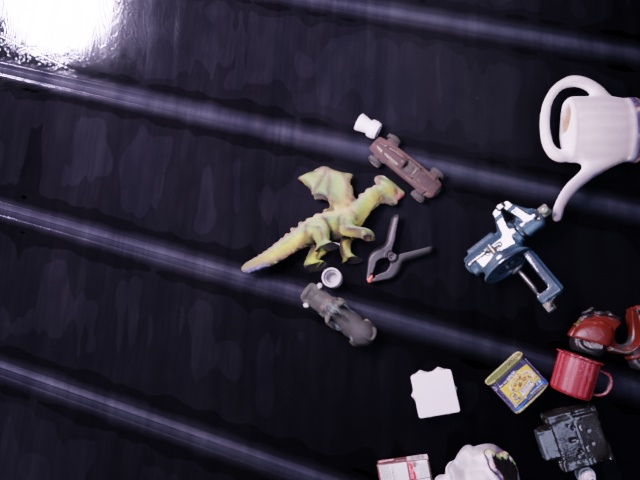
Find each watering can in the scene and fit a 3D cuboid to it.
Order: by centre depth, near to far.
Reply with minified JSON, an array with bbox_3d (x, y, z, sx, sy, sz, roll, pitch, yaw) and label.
[{"bbox_3d":[0.613,-0.208,1.158,0.224,0.103,0.351,2,78,8],"label":"watering can"}]

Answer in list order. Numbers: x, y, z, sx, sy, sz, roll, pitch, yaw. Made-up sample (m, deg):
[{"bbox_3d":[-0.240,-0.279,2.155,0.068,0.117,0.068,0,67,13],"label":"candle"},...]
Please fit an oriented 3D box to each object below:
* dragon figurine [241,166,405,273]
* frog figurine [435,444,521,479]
[{"bbox_3d":[0.004,-0.062,1.234,0.410,0.120,0.248,-9,61,4],"label":"dragon figurine"},{"bbox_3d":[0.329,0.503,1.073,0.157,0.124,0.138,-40,84,36],"label":"frog figurine"}]
